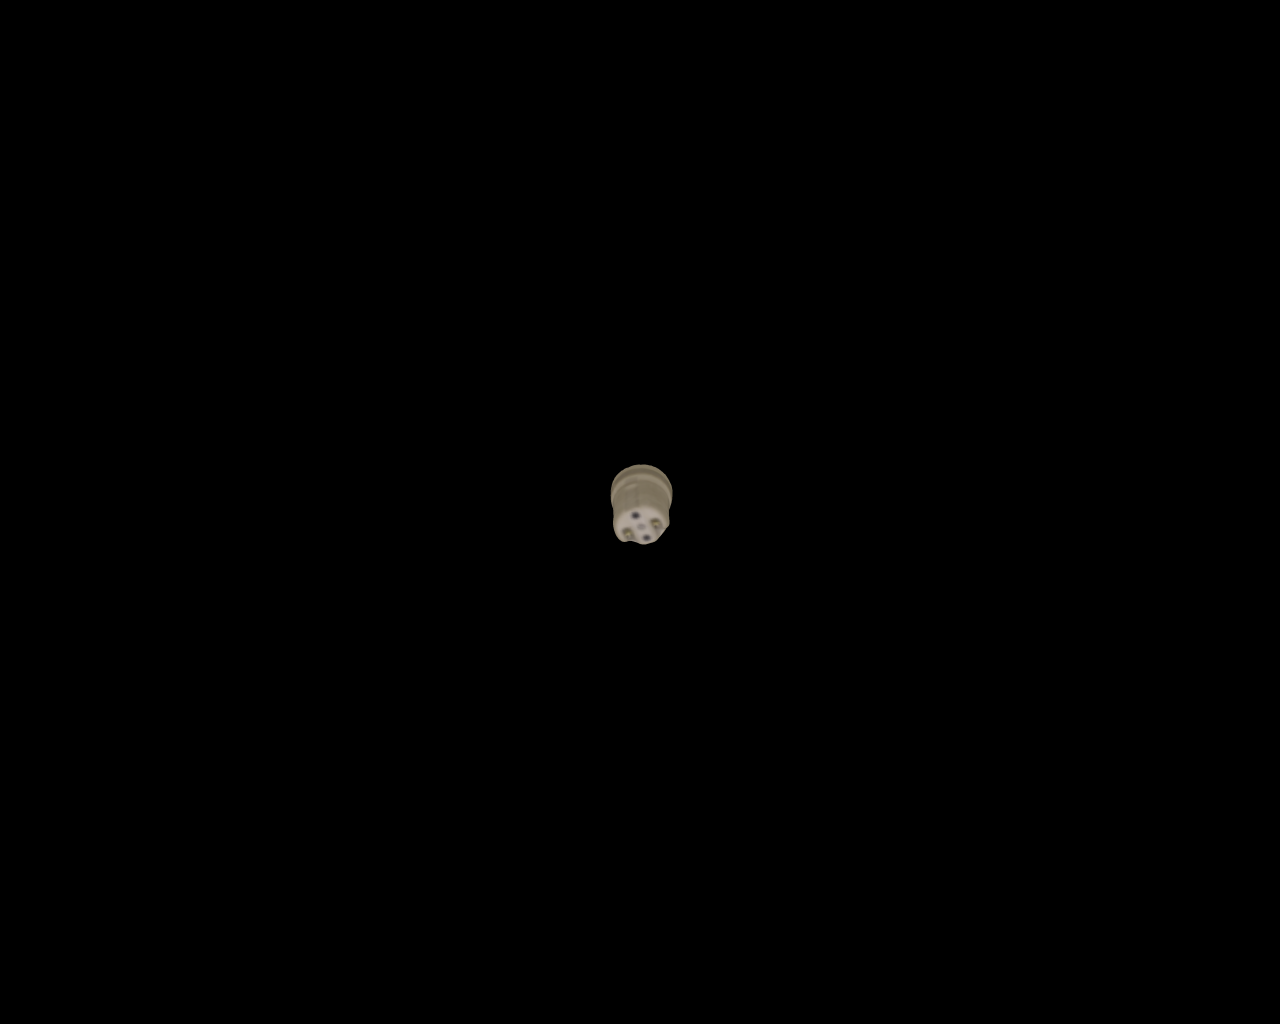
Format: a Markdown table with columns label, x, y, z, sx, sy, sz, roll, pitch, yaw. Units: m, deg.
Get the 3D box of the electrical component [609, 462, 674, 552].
| label | x | y | z | sx | sy | sz | roll | pitch | yaw |
| --- | --- | --- | --- | --- | --- | --- | --- | --- | --- |
| electrical component | 0.001 | -0.003 | 0.650 | 0.040 | 0.040 | 0.046 | 0 | 30 | 0 |
